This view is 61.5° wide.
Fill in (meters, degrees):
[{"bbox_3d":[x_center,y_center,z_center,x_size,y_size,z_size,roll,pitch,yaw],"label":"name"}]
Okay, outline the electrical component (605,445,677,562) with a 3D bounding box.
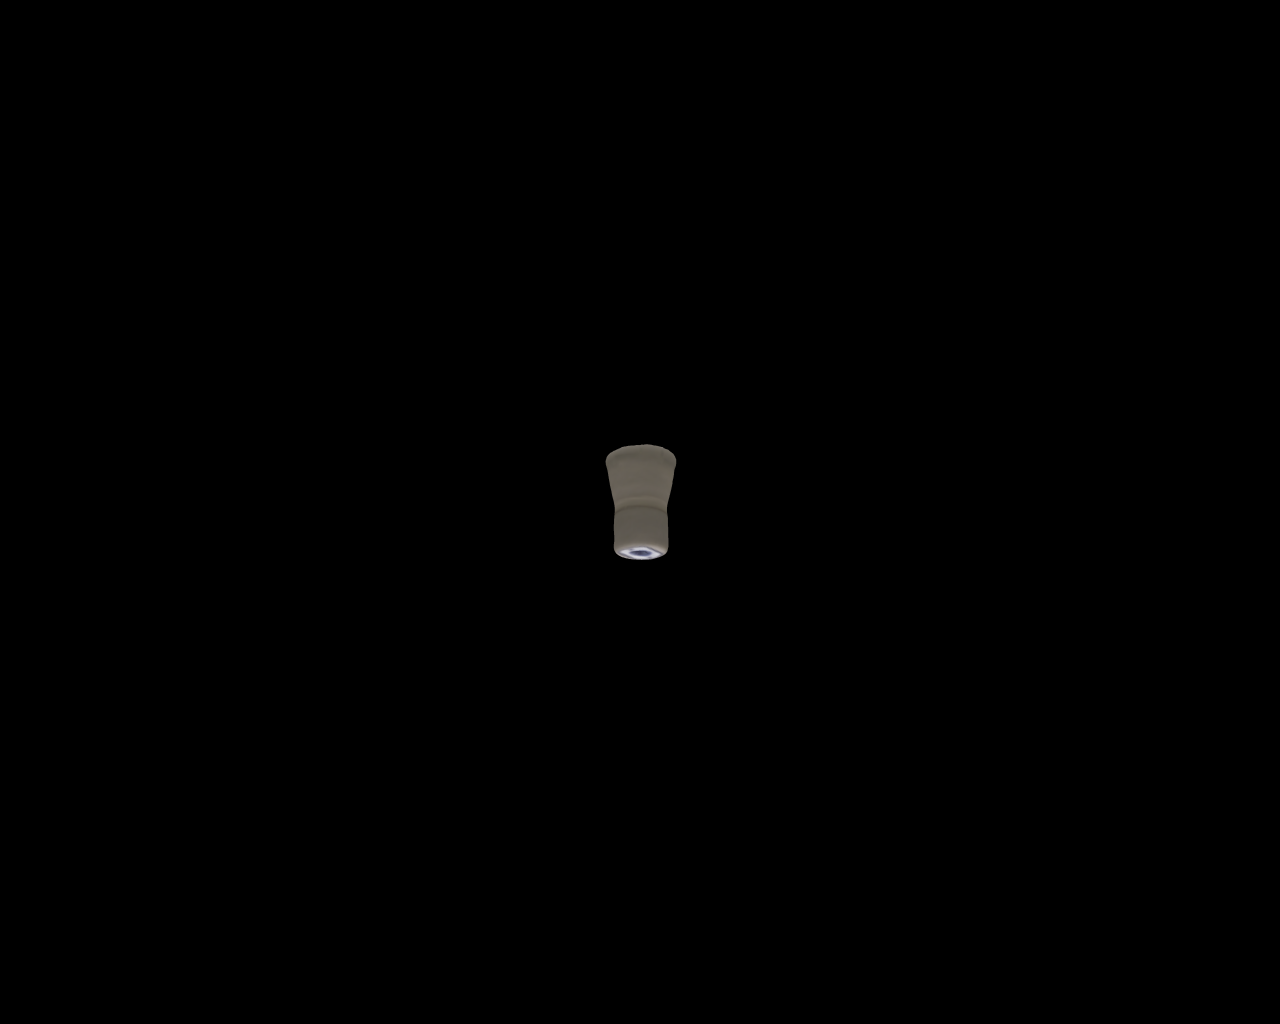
[{"bbox_3d":[0.001,-0.003,0.650,0.044,0.065,0.044,0,-20,0],"label":"electrical component"}]
